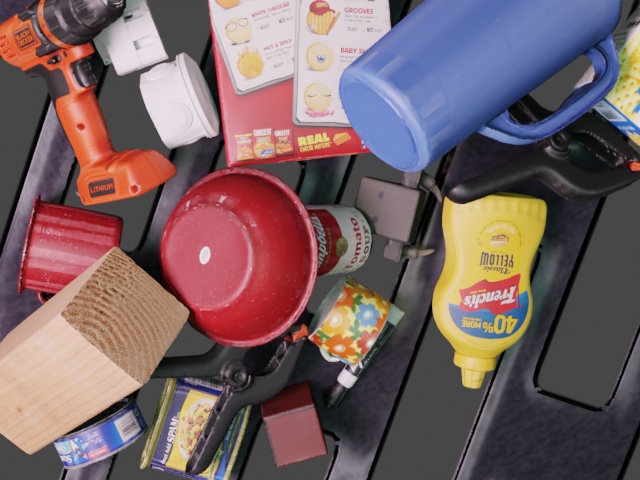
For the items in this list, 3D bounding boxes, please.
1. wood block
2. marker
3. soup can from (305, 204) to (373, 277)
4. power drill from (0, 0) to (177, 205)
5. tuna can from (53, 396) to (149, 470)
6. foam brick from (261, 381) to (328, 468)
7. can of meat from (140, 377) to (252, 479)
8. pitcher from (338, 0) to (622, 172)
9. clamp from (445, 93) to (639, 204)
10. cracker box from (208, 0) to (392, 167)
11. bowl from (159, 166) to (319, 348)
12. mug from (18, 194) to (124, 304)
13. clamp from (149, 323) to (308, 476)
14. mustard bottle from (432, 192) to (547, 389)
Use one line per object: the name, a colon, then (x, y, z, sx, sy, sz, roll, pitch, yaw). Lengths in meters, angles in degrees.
wood block: (-0.218, 0.102, 0.933, 0.090, 0.090, 0.207, 44, 134, -14)
marker: (0.041, 0.116, 1.052, 0.020, 0.020, 0.121, 34, 94, -9)
soup can: (-0.006, 0.001, 0.981, 0.069, 0.102, 0.068, 2, 94, 37)
power drill: (-0.196, -0.129, 0.932, 0.057, 0.185, 0.187, -32, 106, -37)
tuna can: (-0.208, 0.181, 1.007, 0.086, 0.086, 0.034, -24, 97, -1)
foam brick: (-0.026, 0.176, 1.026, 0.053, 0.078, 0.051, -15, 100, -1)
can of meat: (-0.118, 0.180, 1.029, 0.084, 0.057, 0.102, 18, 96, -9)
pitcher: (0.142, -0.159, 0.926, 0.242, 0.149, 0.145, -40, 140, -19)
clamp: (0.214, -0.098, 1.012, 0.209, 0.036, 0.164, 8, 69, -17)
cracker box: (-0.017, -0.181, 0.979, 0.164, 0.072, 0.214, -7, 98, -5)
bowl: (-0.084, 0.015, 0.926, 0.162, 0.055, 0.162, 0, 90, 27)
mug: (-0.230, 0.020, 0.987, 0.081, 0.093, 0.117, 11, 125, -11)
clamp: (-0.081, 0.136, 0.987, 0.171, 0.039, 0.120, -23, 106, -18)
mustard bottle: (0.159, 0.049, 1.032, 0.096, 0.058, 0.192, 5, 98, -11)
